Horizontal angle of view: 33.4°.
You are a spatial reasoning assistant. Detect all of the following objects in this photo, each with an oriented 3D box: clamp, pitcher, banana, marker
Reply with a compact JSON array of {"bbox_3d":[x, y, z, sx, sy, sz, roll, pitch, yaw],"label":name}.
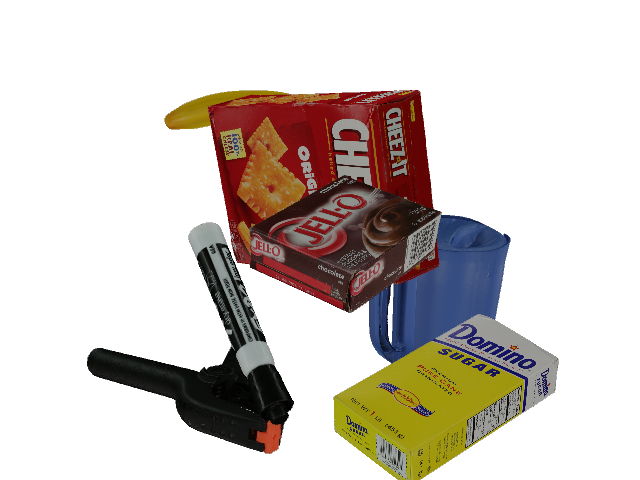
[{"bbox_3d":[-0.084,0.126,0.929,0.164,0.036,0.210,-8,19,-39],"label":"clamp"},{"bbox_3d":[0.136,0.099,1.262,0.149,0.243,0.145,7,19,10],"label":"pitcher"},{"bbox_3d":[-0.080,-0.147,1.232,0.198,0.037,0.069,8,42,16],"label":"banana"},{"bbox_3d":[-0.041,0.042,0.552,0.020,0.121,0.020,-18,-33,-12],"label":"marker"}]

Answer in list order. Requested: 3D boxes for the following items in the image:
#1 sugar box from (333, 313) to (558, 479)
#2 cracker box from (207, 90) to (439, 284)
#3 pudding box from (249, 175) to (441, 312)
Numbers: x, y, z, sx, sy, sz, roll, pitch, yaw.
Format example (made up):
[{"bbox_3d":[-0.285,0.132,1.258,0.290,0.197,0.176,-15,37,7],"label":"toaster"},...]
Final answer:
[{"bbox_3d":[0.106,0.128,0.892,0.175,0.048,0.093,-28,41,-31],"label":"sugar box"},{"bbox_3d":[-0.001,-0.053,0.997,0.214,0.164,0.071,6,21,43],"label":"cracker box"},{"bbox_3d":[0.018,-0.001,0.756,0.090,0.039,0.113,24,34,30],"label":"pudding box"}]
